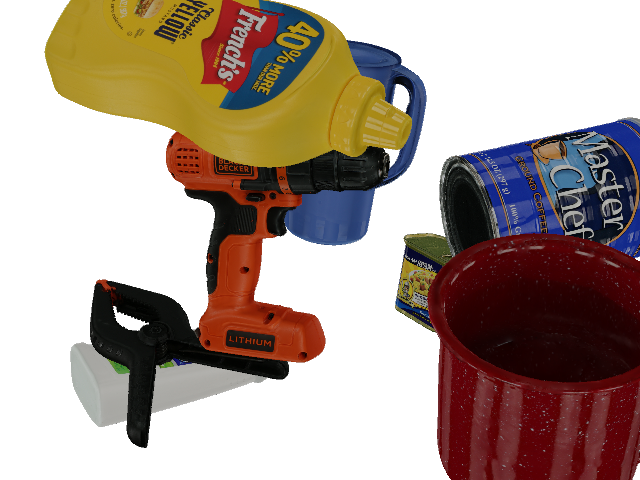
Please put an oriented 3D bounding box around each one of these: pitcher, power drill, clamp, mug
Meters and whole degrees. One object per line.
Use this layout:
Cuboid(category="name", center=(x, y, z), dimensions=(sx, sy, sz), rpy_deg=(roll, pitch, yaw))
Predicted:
Cuboid(category="pitcher", center=(0.029, -0.119, 1.322), dimensions=(0.144, 0.243, 0.149), rpy_deg=(-3, 25, -22))
Cuboid(category="power drill", center=(-0.034, 0.001, 0.864), dimensions=(0.185, 0.188, 0.057), rpy_deg=(5, 15, 20))
Cuboid(category="clamp", center=(-0.141, 0.096, 0.992), dimensions=(0.164, 0.036, 0.210), rpy_deg=(-16, 39, -29))
Cuboid(category="mug", center=(0.099, 0.058, 0.418), dimensions=(0.117, 0.081, 0.093), rpy_deg=(7, 37, 14))

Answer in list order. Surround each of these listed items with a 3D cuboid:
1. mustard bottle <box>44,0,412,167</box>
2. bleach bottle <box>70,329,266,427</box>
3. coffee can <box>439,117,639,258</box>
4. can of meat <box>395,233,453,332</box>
Cuboid(category="mustard bottle", center=(-0.042, -0.088, 0.562), dimensions=(0.192, 0.096, 0.058), rpy_deg=(23, -34, 17))
Cuboid(category="bleach bottle", center=(-0.144, 0.136, 1.197), dimensions=(0.250, 0.068, 0.103), rpy_deg=(-11, 31, -27))
Cuboid(category="coffee can", center=(0.170, -0.025, 0.769), dimensions=(0.140, 0.103, 0.103), rpy_deg=(-13, 3, -12))
Cuboid(category="can of meat", center=(0.130, 0.048, 1.160), dimensions=(0.057, 0.084, 0.102), rpy_deg=(-5, 22, -35))
